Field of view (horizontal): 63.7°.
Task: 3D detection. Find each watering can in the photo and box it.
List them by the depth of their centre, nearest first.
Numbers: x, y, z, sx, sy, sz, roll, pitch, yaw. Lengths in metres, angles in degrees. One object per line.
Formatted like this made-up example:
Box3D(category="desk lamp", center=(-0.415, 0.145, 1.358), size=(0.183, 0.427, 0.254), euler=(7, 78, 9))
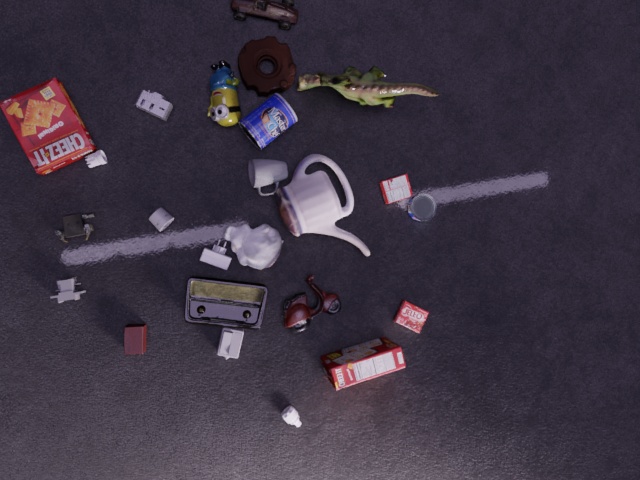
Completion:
Box3D(category="watering can", center=(0.005, -0.077, 1.523), size=(0.225, 0.104, 0.346), euler=(-24, 96, -8))

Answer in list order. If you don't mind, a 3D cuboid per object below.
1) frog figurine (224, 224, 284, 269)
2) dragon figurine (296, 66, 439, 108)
Box3D(category="frog figurine", center=(-0.193, 0.006, 1.481), size=(0.158, 0.125, 0.136), euler=(37, 104, -20))
Box3D(category="dragon figurine", center=(0.103, -0.434, 1.453), size=(0.245, 0.412, 0.121), euler=(-16, 114, -47))
